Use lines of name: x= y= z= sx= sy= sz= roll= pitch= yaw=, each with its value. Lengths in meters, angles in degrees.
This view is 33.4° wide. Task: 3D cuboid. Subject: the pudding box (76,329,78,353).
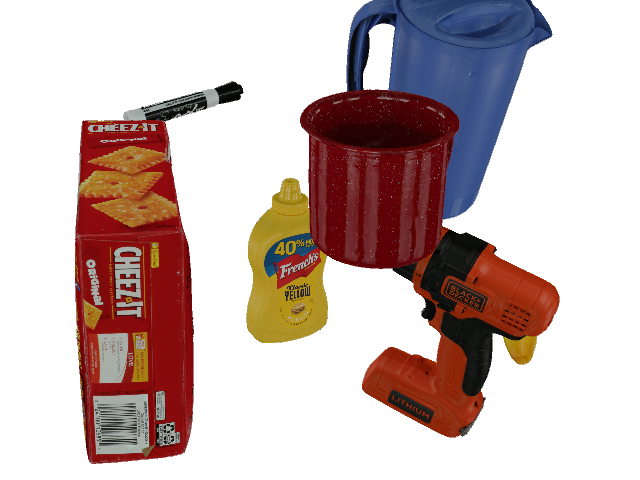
pudding box: x=-0.219 y=0.112 z=1.270 sx=0.114 sy=0.039 sz=0.090 roll=3 pitch=15 yaw=16

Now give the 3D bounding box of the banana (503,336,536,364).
banana: x=0.174 y=0.062 z=1.115 sx=0.069 sy=0.037 sz=0.198 roll=-36 pitch=39 yaw=-10

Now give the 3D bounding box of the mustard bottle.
mustard bottle: x=-0.036 y=0.020 z=1.219 sx=0.096 sy=0.192 sz=0.058 roll=-11 pitch=29 yaw=-26

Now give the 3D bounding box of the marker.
marker: x=-0.128 y=-0.128 z=1.013 sx=0.120 sy=0.020 sz=0.020 roll=-21 pitch=9 yaw=-26

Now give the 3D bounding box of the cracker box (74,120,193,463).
cracker box: x=-0.130 y=0.025 z=0.743 sx=0.072 sy=0.164 sz=0.214 roll=-2 pitch=25 yaw=-10

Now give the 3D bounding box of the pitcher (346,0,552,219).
pitcher: x=0.116 y=-0.140 z=1.069 sx=0.144 sy=0.243 sz=0.149 roll=-32 pitch=58 yaw=-32

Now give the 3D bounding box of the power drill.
power drill: x=0.089 y=0.068 z=0.893 sx=0.184 sy=0.188 sz=0.057 roll=28 pitch=46 yaw=16

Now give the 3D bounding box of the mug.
mug: x=0.042 y=-0.041 z=0.649 sx=0.093 sy=0.081 sz=0.117 roll=22 pitch=36 yaw=33
